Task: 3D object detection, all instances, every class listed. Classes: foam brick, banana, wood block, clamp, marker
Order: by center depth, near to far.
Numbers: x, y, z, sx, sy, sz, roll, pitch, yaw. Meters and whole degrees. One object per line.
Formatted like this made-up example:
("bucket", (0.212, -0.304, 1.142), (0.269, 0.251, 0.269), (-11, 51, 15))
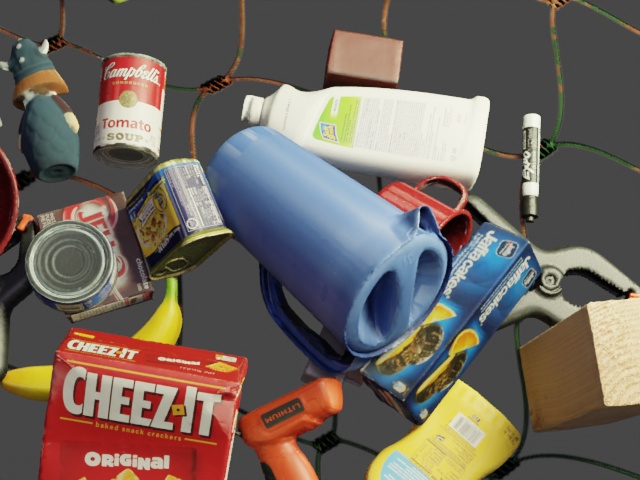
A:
("wood block", (0.263, 0.120, 0.992), (0.090, 0.206, 0.091), (-6, 74, -7))
("banana", (-0.209, 0.114, 1.034), (0.197, 0.037, 0.070), (-30, 77, -4))
("clamp", (-0.335, 0.049, 1.045), (0.120, 0.039, 0.171), (17, 65, 1))
("clamp", (0.229, 0.036, 1.102), (0.210, 0.036, 0.164), (4, 74, -1))
("foam brick", (0.045, -0.186, 1.143), (0.078, 0.053, 0.051), (9, 73, -4))
("marker", (0.226, -0.077, 1.145), (0.020, 0.020, 0.121), (5, 73, -4))

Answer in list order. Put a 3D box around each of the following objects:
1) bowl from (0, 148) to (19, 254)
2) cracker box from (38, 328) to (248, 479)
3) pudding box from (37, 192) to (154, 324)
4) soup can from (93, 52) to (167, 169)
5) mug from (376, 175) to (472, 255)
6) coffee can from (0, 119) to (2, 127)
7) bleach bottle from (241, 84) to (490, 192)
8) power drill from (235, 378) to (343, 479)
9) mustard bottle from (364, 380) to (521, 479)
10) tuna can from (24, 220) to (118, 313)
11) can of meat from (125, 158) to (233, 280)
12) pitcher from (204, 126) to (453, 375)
("bowl", (-0.363, -0.039, 1.024), (0.162, 0.055, 0.162), (0, 94, -1))
("cracker box", (-0.163, 0.201, 0.951), (0.164, 0.072, 0.214), (10, 104, -2))
("pudding box", (-0.223, 0.017, 1.064), (0.090, 0.039, 0.113), (-17, 76, -11))
("soup can", (-0.195, -0.132, 1.096), (0.068, 0.068, 0.102), (4, 74, -4))
("mug", (0.100, -0.016, 1.069), (0.082, 0.093, 0.117), (31, 80, 28))
("coffee can", (-0.403, -0.137, 1.060), (0.140, 0.103, 0.103), (-22, 77, -11))
("bleach bottle", (0.045, -0.121, 1.120), (0.251, 0.068, 0.102), (11, 72, 0))
("power drill", (0.015, 0.225, 0.974), (0.184, 0.057, 0.188), (-27, 70, 13))
("mustard bottle", (0.098, 0.230, 1.021), (0.096, 0.058, 0.191), (41, 74, 9))
("tuna can", (-0.238, 0.025, 1.022), (0.086, 0.034, 0.086), (1, 72, -4))
("can of meat", (-0.140, -0.020, 1.032), (0.057, 0.102, 0.084), (-12, 73, -40))
("pitcher", (-0.007, 0.001, 1.014), (0.149, 0.145, 0.243), (-41, 54, -15))
